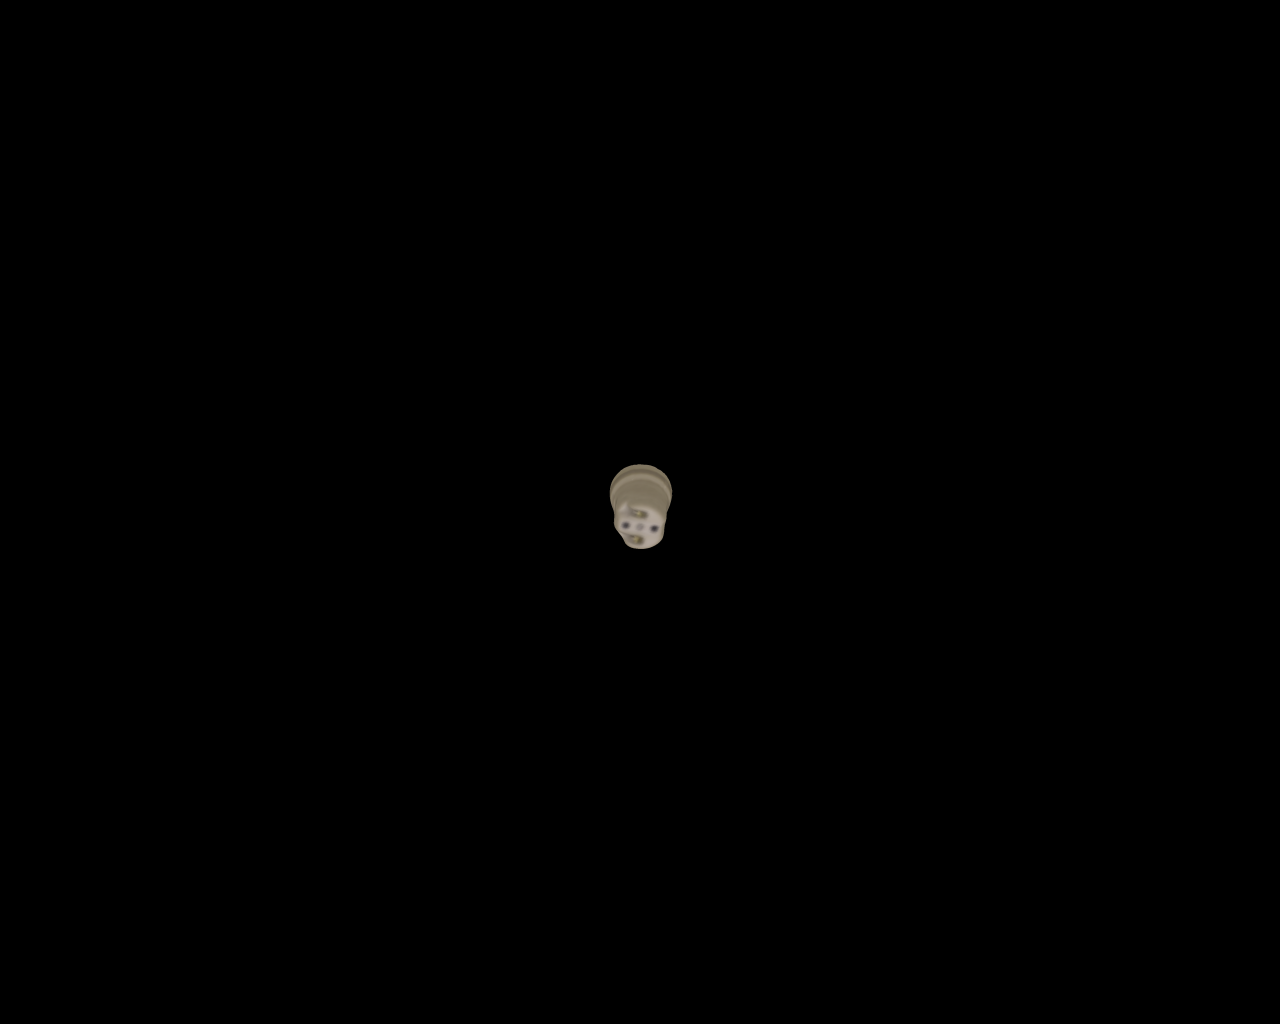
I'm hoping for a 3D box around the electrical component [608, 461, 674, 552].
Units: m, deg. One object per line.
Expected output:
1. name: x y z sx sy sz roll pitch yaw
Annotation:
1. electrical component: 0.001 -0.003 0.650 0.040 0.040 0.046 0 32 0
